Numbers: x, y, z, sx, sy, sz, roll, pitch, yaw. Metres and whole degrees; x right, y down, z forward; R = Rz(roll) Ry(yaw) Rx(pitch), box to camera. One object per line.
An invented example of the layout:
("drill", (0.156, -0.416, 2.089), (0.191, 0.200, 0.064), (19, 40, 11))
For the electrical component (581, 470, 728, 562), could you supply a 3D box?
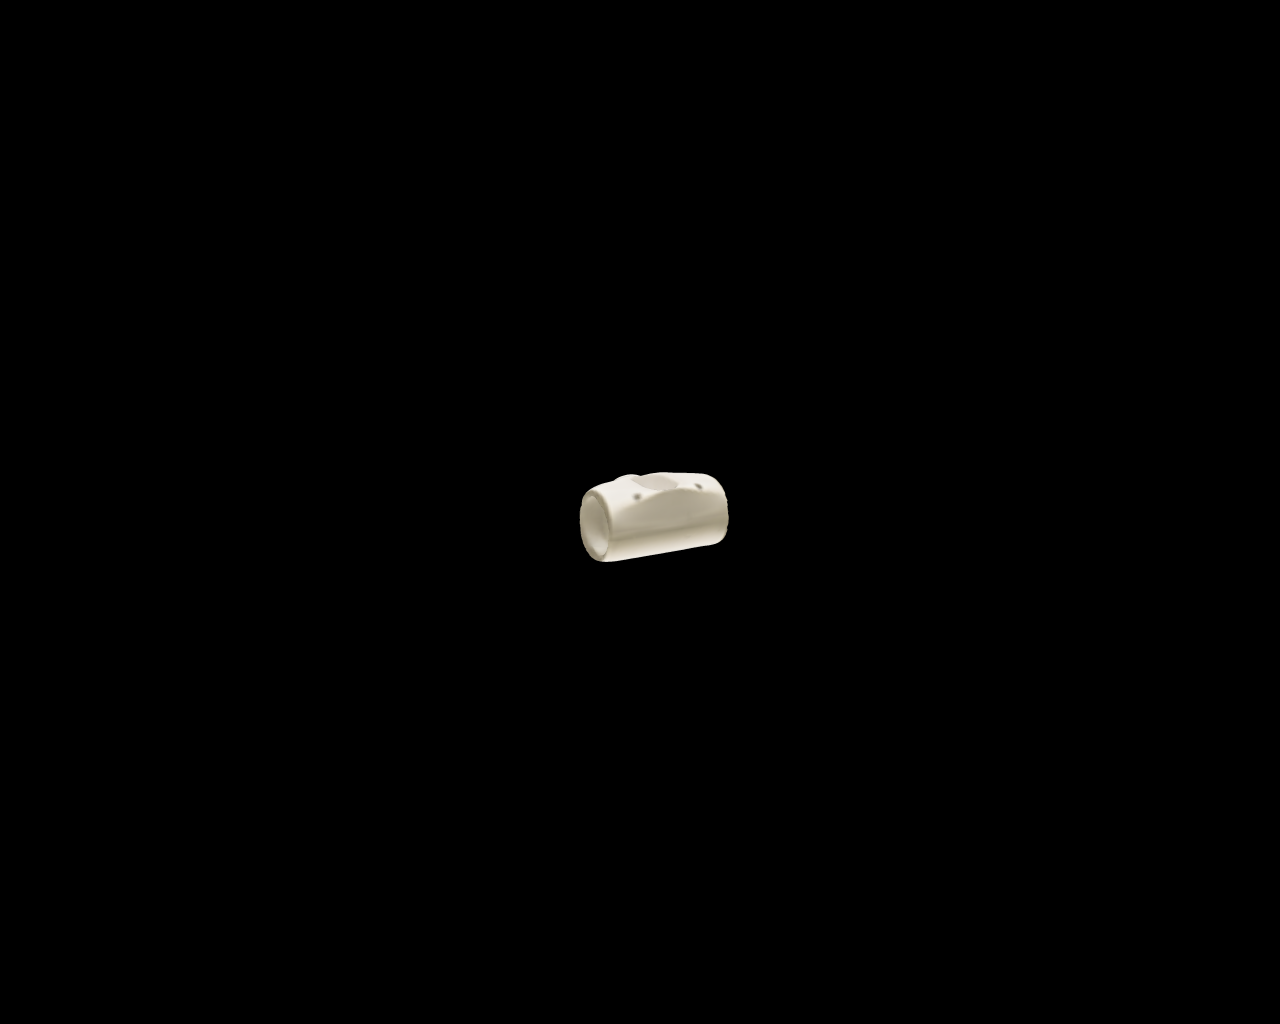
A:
("electrical component", (0.001, -0.003, 0.650), (0.077, 0.043, 0.079), (-8, 20, -24))
